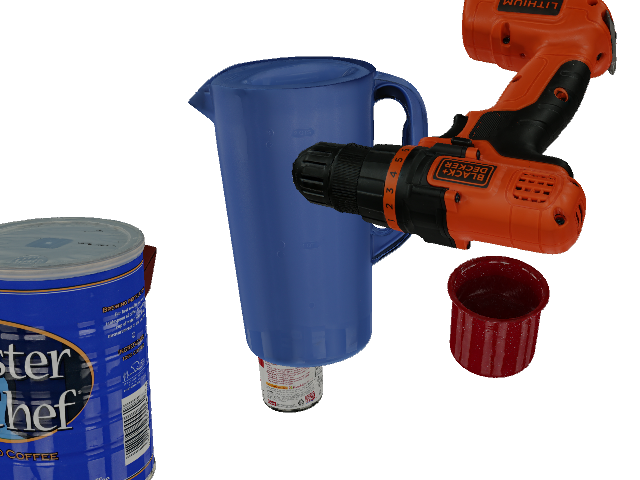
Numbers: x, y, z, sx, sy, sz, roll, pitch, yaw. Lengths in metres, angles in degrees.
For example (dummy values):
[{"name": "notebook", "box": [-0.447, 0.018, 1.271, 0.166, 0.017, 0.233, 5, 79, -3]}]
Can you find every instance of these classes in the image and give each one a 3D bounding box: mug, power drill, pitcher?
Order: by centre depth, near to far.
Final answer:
[{"name": "power drill", "box": [0.094, -0.078, 0.669, 0.185, 0.187, 0.057, 13, -32, 26]}, {"name": "pitcher", "box": [-0.006, -0.025, 0.870, 0.144, 0.243, 0.149, -20, 25, -37]}, {"name": "mug", "box": [0.161, 0.067, 1.012, 0.093, 0.081, 0.117, -10, 40, -10]}]

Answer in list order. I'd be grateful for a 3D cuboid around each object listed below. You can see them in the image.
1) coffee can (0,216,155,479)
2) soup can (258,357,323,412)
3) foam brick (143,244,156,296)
[{"name": "coffee can", "box": [-0.146, 0.067, 0.594, 0.103, 0.140, 0.103, 0, 16, 0]}, {"name": "soup can", "box": [-0.033, 0.124, 1.142, 0.068, 0.102, 0.068, -4, 25, 2]}, {"name": "foam brick", "box": [-0.209, 0.030, 1.056, 0.078, 0.051, 0.053, 16, 32, 1]}]
